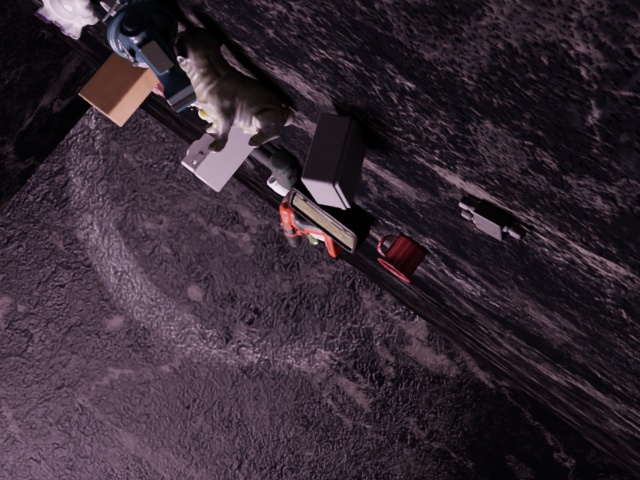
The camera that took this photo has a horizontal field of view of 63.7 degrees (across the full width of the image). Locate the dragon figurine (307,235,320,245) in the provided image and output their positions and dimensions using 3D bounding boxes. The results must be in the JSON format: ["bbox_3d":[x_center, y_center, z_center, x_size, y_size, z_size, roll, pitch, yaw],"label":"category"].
[{"bbox_3d":[-0.052,-0.104,1.893,0.242,0.123,0.410,56,171,-7],"label":"dragon figurine"}]

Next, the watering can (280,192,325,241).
[{"bbox_3d":[0.005,-0.077,1.530,0.223,0.105,0.345,42,160,-14],"label":"watering can"}]

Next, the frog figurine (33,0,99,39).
[{"bbox_3d":[-0.597,-0.580,1.239,0.136,0.125,0.157,48,136,-15],"label":"frog figurine"}]
